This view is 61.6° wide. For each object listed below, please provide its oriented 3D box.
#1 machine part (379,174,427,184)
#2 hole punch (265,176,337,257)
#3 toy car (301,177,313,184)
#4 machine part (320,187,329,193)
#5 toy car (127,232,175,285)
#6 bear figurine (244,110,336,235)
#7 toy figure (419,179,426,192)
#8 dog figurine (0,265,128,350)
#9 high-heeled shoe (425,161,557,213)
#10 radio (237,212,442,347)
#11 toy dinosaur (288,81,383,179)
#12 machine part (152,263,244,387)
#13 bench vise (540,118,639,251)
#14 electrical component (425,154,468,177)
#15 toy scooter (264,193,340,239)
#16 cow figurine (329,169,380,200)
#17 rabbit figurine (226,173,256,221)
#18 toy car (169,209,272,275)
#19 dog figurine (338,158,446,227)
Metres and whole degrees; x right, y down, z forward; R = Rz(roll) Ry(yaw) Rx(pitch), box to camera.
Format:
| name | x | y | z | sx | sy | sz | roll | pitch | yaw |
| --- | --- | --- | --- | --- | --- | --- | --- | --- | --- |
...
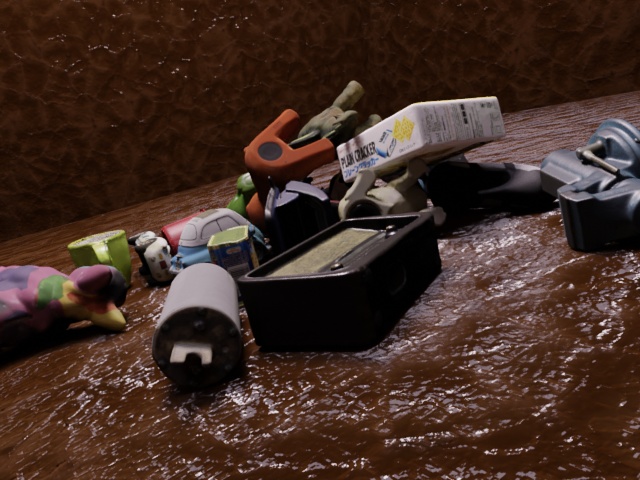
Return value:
| name | x | y | z | sx | sy | sz | roll | pitch | yaw |
| --- | --- | --- | --- | --- | --- | --- | --- | --- | --- |
| machine part | 0.163 | -0.156 | 1.112 | 0.179 | 0.056 | 0.179 | 18 | 21 | -7 |
| hole punch | -0.023 | -0.019 | 0.746 | 0.092 | 0.142 | 0.116 | -15 | 26 | 3 |
| toy car | -0.025 | -0.090 | 1.136 | 0.053 | 0.089 | 0.202 | -33 | 13 | -1 |
| machine part | 0.051 | -0.112 | 1.224 | 0.084 | 0.039 | 0.139 | 23 | -25 | -40 |
| toy car | -0.293 | 0.028 | 0.940 | 0.056 | 0.073 | 0.202 | -22 | 15 | -21 |
| bear figurine | -0.057 | -0.087 | 0.865 | 0.132 | 0.195 | 0.120 | -38 | 64 | -20 |
| toy figure | 0.118 | -0.072 | 0.995 | 0.154 | 0.058 | 0.064 | -15 | -26 | -1 |
| dog figurine | -0.358 | 0.087 | 0.684 | 0.219 | 0.108 | 0.191 | -6 | 13 | 21 |
| high-heeled shoe | 0.273 | -0.089 | 0.863 | 0.145 | 0.086 | 0.249 | -8 | 12 | -10 |
| radio | 0.035 | 0.033 | 0.568 | 0.131 | 0.073 | 0.229 | -5 | 15 | 33 |
| toy dinosaur | 0.018 | -0.195 | 1.012 | 0.198 | 0.105 | 0.471 | -41 | 3 | -11 |
| machine part | -0.118 | 0.076 | 0.535 | 0.079 | 0.079 | 0.243 | -15 | 11 | -7 |
| bench vise | 0.370 | -0.078 | 0.597 | 0.241 | 0.128 | 0.224 | -20 | 11 | 2 |
| electrical component | 0.237 | -0.153 | 1.029 | 0.058 | 0.134 | 0.115 | -34 | -2 | 30 |
| toy scooter | -0.024 | -0.048 | 0.992 | 0.184 | 0.075 | 0.135 | -8 | 9 | 29 |
| cow figurine | 0.073 | -0.108 | 1.099 | 0.068 | 0.098 | 0.167 | -13 | 10 | 28 |
| rabbit figurine | -0.168 | -0.059 | 1.115 | 0.170 | 0.121 | 0.159 | -28 | 9 | 2 |
| toy car | -0.166 | 0.002 | 0.860 | 0.162 | 0.102 | 0.109 | -19 | 12 | -31 |
| dog figurine | 0.096 | -0.043 | 0.836 | 0.172 | 0.121 | 0.190 | -11 | -2 | -1 |
